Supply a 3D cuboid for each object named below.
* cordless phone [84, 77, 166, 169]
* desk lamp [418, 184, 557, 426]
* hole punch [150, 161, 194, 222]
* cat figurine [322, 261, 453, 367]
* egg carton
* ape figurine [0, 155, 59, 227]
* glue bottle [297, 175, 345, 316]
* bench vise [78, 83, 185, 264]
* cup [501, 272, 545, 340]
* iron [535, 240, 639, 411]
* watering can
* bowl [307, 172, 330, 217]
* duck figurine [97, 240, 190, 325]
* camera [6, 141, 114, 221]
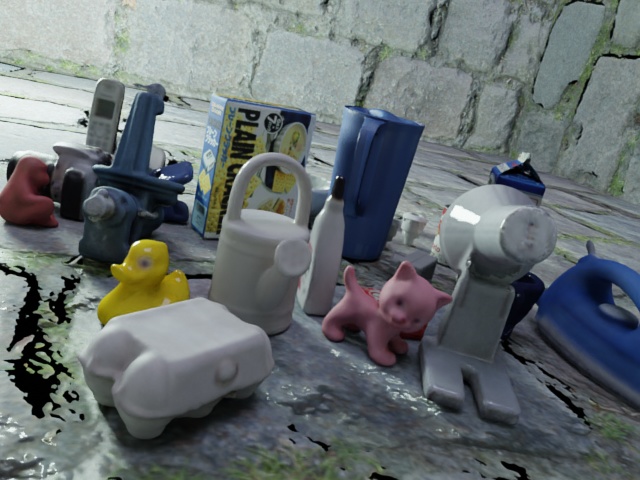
[{"bbox_3d":[-0.341,-0.179,0.999,0.147,0.185,0.094,13,17,-1],"label":"cordless phone"},{"bbox_3d":[0.188,0.051,0.630,0.118,0.213,0.203,14,17,2],"label":"desk lamp"},{"bbox_3d":[-0.258,-0.085,0.928,0.101,0.091,0.108,8,18,-18],"label":"hole punch"},{"bbox_3d":[0.076,0.071,0.644,0.127,0.118,0.067,22,19,25],"label":"cat figurine"},{"bbox_3d":[-0.115,0.103,0.483,0.107,0.069,0.151,25,21,32],"label":"egg carton"},{"bbox_3d":[-0.391,-0.069,0.774,0.076,0.092,0.077,5,19,-24],"label":"ape figurine"},{"bbox_3d":[0.007,0.003,0.713,0.037,0.173,0.078,8,18,-16],"label":"glue bottle"},{"bbox_3d":[-0.229,-0.086,0.733,0.122,0.220,0.207,7,18,-18],"label":"bench vise"},{"bbox_3d":[0.239,0.088,0.751,0.091,0.095,0.118,14,17,3],"label":"cup"},{"bbox_3d":[0.391,0.103,0.743,0.119,0.141,0.258,9,18,-13],"label":"iron"},{"bbox_3d":[-0.057,0.002,0.632,0.101,0.194,0.172,-5,25,-46],"label":"watering can"},{"bbox_3d":[-0.049,-0.087,1.118,0.167,0.075,0.167,12,17,-4],"label":"bowl"},{"bbox_3d":[-0.179,0.041,0.601,0.077,0.086,0.105,23,20,28],"label":"duck figurine"},{"bbox_3d":[-0.387,-0.104,0.874,0.137,0.101,0.143,13,17,-2],"label":"camera"}]
